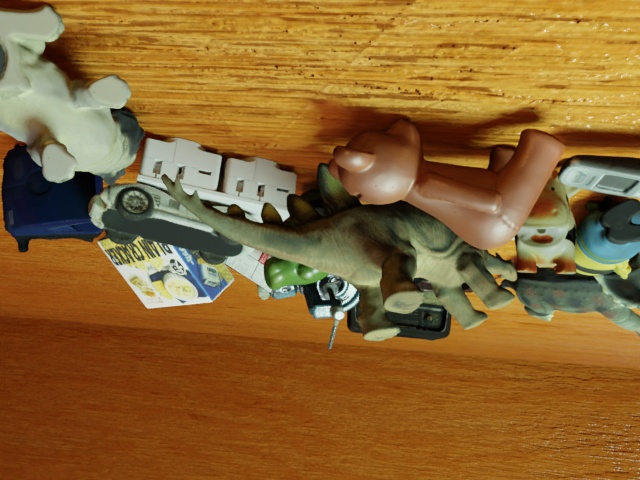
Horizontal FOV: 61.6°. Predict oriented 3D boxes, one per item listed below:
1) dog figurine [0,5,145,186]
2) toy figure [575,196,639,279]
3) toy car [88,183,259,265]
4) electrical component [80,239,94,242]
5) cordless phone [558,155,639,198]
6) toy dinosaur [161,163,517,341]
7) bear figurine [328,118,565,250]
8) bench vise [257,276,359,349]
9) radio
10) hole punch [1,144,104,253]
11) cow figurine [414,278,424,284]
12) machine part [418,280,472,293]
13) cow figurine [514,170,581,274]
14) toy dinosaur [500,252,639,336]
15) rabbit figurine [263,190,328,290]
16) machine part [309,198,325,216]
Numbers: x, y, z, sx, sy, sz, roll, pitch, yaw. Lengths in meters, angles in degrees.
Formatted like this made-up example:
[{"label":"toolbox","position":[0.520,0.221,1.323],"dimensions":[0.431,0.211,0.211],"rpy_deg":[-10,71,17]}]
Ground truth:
[{"label":"dog figurine","position":[-0.258,-0.124,0.504],"dimensions":[0.172,0.121,0.191],"rpy_deg":[46,170,-13]},{"label":"toy figure","position":[0.378,-0.003,0.717],"dimensions":[0.089,0.082,0.180],"rpy_deg":[11,171,20]},{"label":"toy car","position":[-0.170,-0.019,0.645],"dimensions":[0.201,0.056,0.073],"rpy_deg":[15,145,-26]},{"label":"electrical component","position":[-0.427,-0.040,0.883],"dimensions":[0.115,0.058,0.134],"rpy_deg":[12,162,-15]},{"label":"cordless phone","position":[0.327,-0.076,0.485],"dimensions":[0.184,0.088,0.146],"rpy_deg":[7,164,9]},{"label":"toy dinosaur","position":[0.063,0.007,0.607],"dimensions":[0.471,0.199,0.105],"rpy_deg":[7,140,-33]},{"label":"bear figurine","position":[0.114,-0.074,0.541],"dimensions":[0.196,0.132,0.120],"rpy_deg":[28,175,3]},{"label":"bench vise","position":[-0.009,0.091,1.007],"dimensions":[0.224,0.128,0.241],"rpy_deg":[0,-162,-9]},{"label":"radio","position":[0.174,0.148,1.192],"dimensions":[0.230,0.131,0.073],"rpy_deg":[6,165,-2]},{"label":"hole punch","position":[-0.327,-0.062,0.661],"dimensions":[0.116,0.142,0.092],"rpy_deg":[-3,169,-24]},{"label":"cow figurine","position":[0.155,0.036,0.877],"dimensions":[0.068,0.098,0.167],"rpy_deg":[19,162,-35]},{"label":"machine part","position":[0.217,0.060,1.020],"dimensions":[0.179,0.056,0.179],"rpy_deg":[6,164,2]},{"label":"cow figurine","position":[0.272,-0.022,0.648],"dimensions":[0.086,0.127,0.195],"rpy_deg":[-3,176,23]},{"label":"toy dinosaur","position":[0.424,0.076,0.921],"dimensions":[0.192,0.131,0.405],"rpy_deg":[31,156,-31]},{"label":"rabbit figurine","position":[-0.002,-0.002,0.782],"dimensions":[0.159,0.121,0.170],"rpy_deg":[10,148,-12]},{"label":"machine part","position":[0.031,-0.018,0.704],"dimensions":[0.139,0.084,0.039],"rpy_deg":[-1,-158,-22]}]
